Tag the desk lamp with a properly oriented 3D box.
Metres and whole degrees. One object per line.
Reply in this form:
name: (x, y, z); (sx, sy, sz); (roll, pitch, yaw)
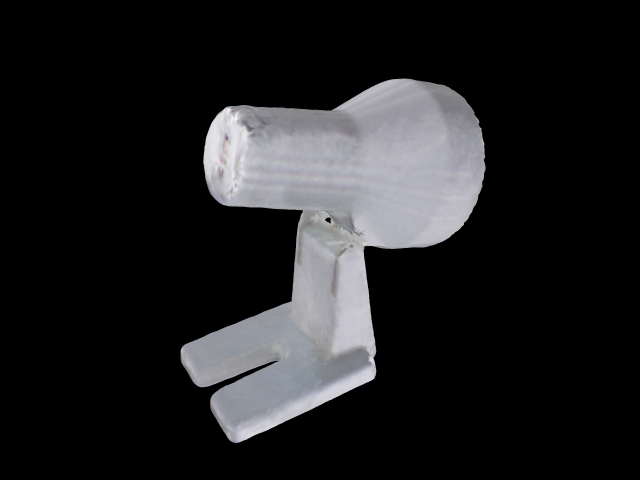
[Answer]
desk lamp: (0.004, 0.001, 0.400); (0.204, 0.214, 0.117); (-19, 36, -29)
